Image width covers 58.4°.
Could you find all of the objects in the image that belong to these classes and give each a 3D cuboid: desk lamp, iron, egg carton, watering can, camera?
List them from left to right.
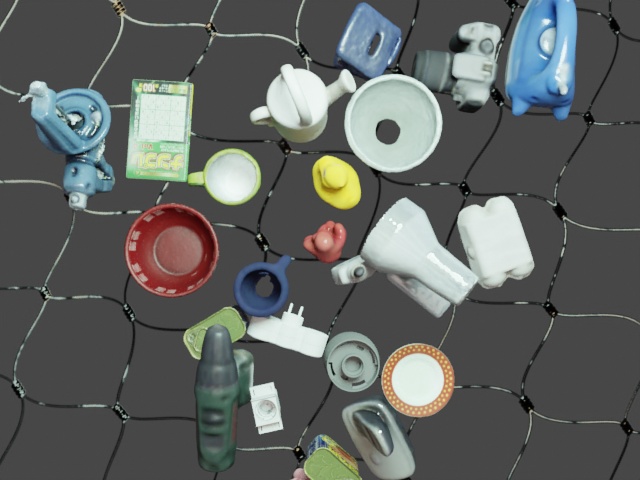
[{"bbox_3d":[-0.030,-0.232,0.939,0.173,0.194,0.101,-41,89,-1],"label":"watering can"},{"bbox_3d":[0.165,0.035,0.928,0.203,0.213,0.118,38,89,0],"label":"desk lamp"},{"bbox_3d":[0.232,-0.306,0.990,0.137,0.100,0.143,8,89,0],"label":"camera"},{"bbox_3d":[0.305,0.005,1.002,0.107,0.069,0.150,-20,89,-1],"label":"egg carton"},{"bbox_3d":[0.397,-0.343,0.973,0.118,0.141,0.258,5,89,0],"label":"iron"}]

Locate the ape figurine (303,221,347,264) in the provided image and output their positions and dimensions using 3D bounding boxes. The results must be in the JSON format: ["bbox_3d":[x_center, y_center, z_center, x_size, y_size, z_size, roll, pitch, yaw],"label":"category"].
[{"bbox_3d":[0.009,0.004,0.987,0.078,0.092,0.076,-5,89,0],"label":"ape figurine"}]

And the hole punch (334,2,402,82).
[{"bbox_3d":[0.086,-0.340,0.994,0.101,0.091,0.109,25,89,0],"label":"hole punch"}]

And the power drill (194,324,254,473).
[{"bbox_3d":[-0.156,0.238,0.923,0.075,0.208,0.230,1,89,0],"label":"power drill"}]

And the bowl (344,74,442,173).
[{"bbox_3d":[0.124,-0.198,1.000,0.167,0.074,0.167,0,89,-1],"label":"bowl"}]

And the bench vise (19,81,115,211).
[{"bbox_3d":[-0.391,-0.161,0.921,0.121,0.219,0.207,-20,89,-1],"label":"bench vise"}]

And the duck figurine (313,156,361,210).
[{"bbox_3d":[0.030,-0.102,0.992,0.077,0.086,0.104,-35,89,-1],"label":"duck figurine"}]

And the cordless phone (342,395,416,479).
[{"bbox_3d":[0.103,0.339,0.936,0.094,0.185,0.147,-31,89,-1],"label":"cordless phone"}]

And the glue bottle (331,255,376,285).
[{"bbox_3d":[0.059,0.051,0.946,0.078,0.173,0.037,-23,89,-1],"label":"glue bottle"}]

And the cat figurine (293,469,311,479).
[{"bbox_3d":[-0.031,0.448,0.967,0.128,0.117,0.067,39,89,0],"label":"cat figurine"}]

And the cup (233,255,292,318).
[{"bbox_3d":[-0.089,0.072,0.983,0.091,0.095,0.118,39,89,0],"label":"cup"}]
